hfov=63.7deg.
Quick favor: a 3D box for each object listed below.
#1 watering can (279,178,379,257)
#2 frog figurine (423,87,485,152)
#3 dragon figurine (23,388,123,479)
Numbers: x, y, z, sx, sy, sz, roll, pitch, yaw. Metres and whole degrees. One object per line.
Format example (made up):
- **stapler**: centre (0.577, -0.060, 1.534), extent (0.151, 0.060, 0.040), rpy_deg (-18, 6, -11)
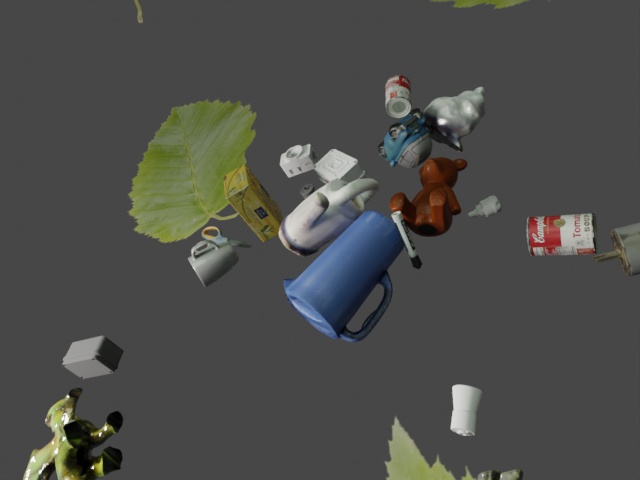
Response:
- **watering can**: centre (0.003, -0.053, 1.051), extent (0.221, 0.104, 0.350), rpy_deg (-37, -8, 25)
- **frog figurine**: centre (0.317, -0.297, 1.169), extent (0.160, 0.121, 0.138), rpy_deg (-51, 22, -1)
- **dragon figurine**: centre (-0.517, 0.465, 1.031), extent (0.240, 0.121, 0.419), rpy_deg (-43, 36, 17)
